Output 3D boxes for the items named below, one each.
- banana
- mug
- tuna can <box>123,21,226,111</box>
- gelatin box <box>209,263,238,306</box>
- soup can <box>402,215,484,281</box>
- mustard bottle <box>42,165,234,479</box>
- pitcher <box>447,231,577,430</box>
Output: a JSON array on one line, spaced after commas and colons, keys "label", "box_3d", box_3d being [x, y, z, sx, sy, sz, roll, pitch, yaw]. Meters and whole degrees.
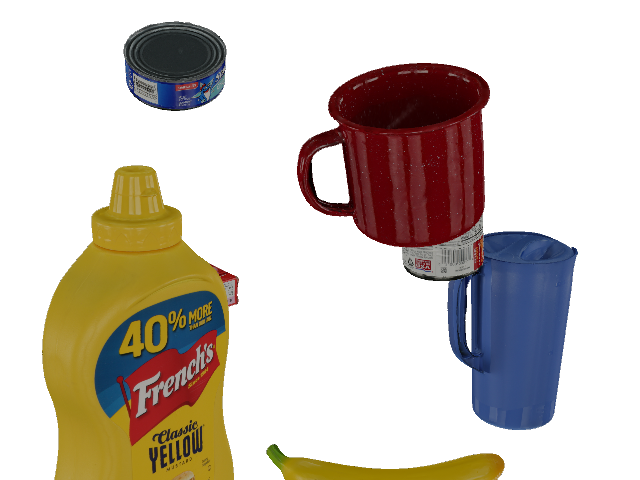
[{"label": "banana", "box_3d": [0.056, 0.190, 0.851, 0.197, 0.037, 0.069, 5, 39, -7]}, {"label": "mug", "box_3d": [0.044, -0.046, 0.630, 0.117, 0.081, 0.093, -15, 32, -10]}, {"label": "tuna can", "box_3d": [-0.123, -0.148, 0.903, 0.086, 0.034, 0.086, 3, 44, -3]}, {"label": "gelatin box", "box_3d": [-0.130, 0.044, 0.971, 0.089, 0.030, 0.073, -16, 26, -39]}, {"label": "soup can", "box_3d": [0.097, -0.027, 0.852, 0.068, 0.102, 0.068, -4, 25, 2]}, {"label": "mustard bottle", "box_3d": [-0.084, 0.060, 0.504, 0.058, 0.192, 0.096, 15, 21, 40]}, {"label": "pitcher", "box_3d": [0.246, 0.118, 1.377, 0.149, 0.243, 0.144, 5, 18, 16]}]
